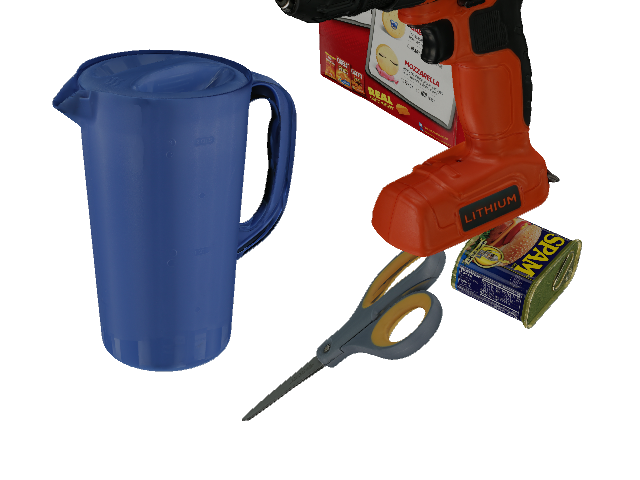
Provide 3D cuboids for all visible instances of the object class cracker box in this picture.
[{"bbox_3d":[0.074,-0.199,0.827,0.072,0.214,0.164,-30,47,-30],"label":"cracker box"}]

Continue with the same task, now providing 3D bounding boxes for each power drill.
[{"bbox_3d":[0.061,-0.088,0.559,0.184,0.188,0.057,-22,37,-25],"label":"power drill"}]

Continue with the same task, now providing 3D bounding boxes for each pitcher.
[{"bbox_3d":[-0.113,-0.024,0.852,0.149,0.243,0.144,12,27,18],"label":"pitcher"}]

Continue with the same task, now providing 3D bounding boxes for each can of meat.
[{"bbox_3d":[0.184,0.024,1.005,0.084,0.057,0.101,26,46,28],"label":"can of meat"}]

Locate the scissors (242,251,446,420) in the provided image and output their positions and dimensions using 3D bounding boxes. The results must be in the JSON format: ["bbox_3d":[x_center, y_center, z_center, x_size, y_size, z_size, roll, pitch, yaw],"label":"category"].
[{"bbox_3d":[0.017,0.082,0.731,0.016,0.202,0.096,36,15,-25],"label":"scissors"}]
